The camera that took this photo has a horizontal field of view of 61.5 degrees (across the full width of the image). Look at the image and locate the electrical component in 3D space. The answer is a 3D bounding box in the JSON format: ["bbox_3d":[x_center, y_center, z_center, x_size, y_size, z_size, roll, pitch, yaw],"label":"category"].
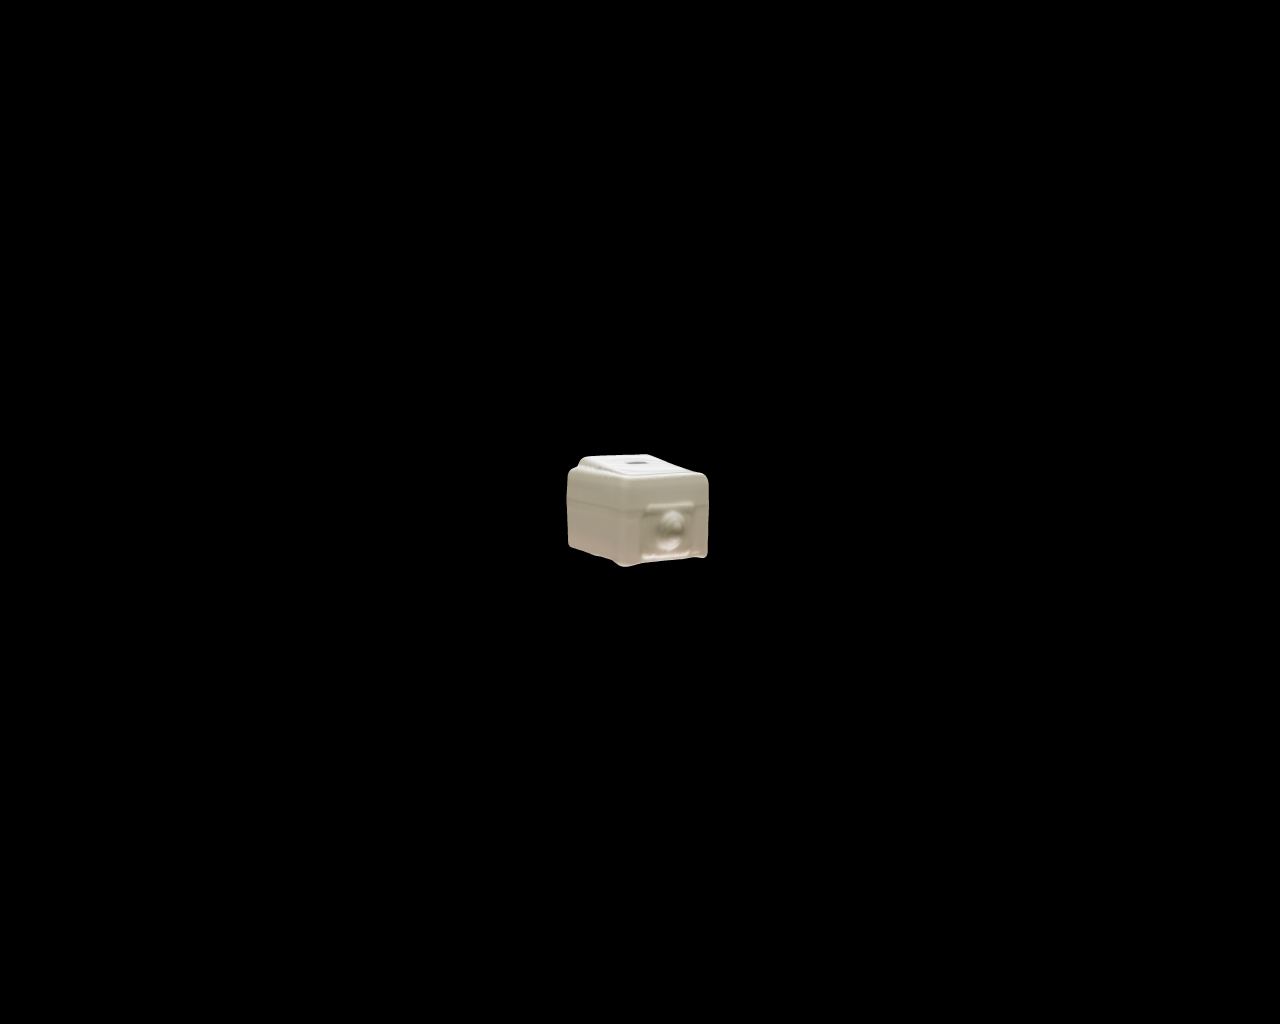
[{"bbox_3d":[0.001,-0.003,0.650,0.062,0.061,0.096,-4,8,-27],"label":"electrical component"}]
